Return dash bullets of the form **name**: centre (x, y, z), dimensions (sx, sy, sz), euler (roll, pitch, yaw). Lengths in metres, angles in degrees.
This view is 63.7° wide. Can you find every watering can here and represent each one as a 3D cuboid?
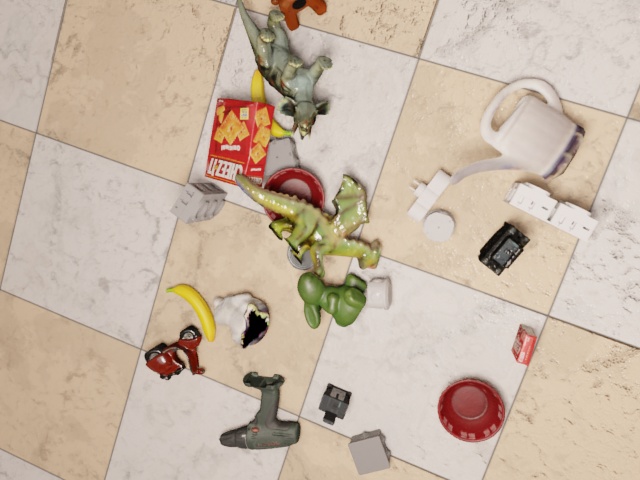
- **watering can**: centre (0.456, -0.212, 1.168), dimensions (0.225, 0.103, 0.351), euler (34, 76, 6)

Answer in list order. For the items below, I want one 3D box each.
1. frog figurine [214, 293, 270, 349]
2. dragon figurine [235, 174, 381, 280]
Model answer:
- **frog figurine**: centre (-0.216, 0.210, 1.392), dimensions (0.160, 0.123, 0.136), euler (12, 110, 47)
- **dragon figurine**: centre (0.004, -0.064, 1.277), dimensions (0.244, 0.122, 0.407), euler (-40, 102, -7)
